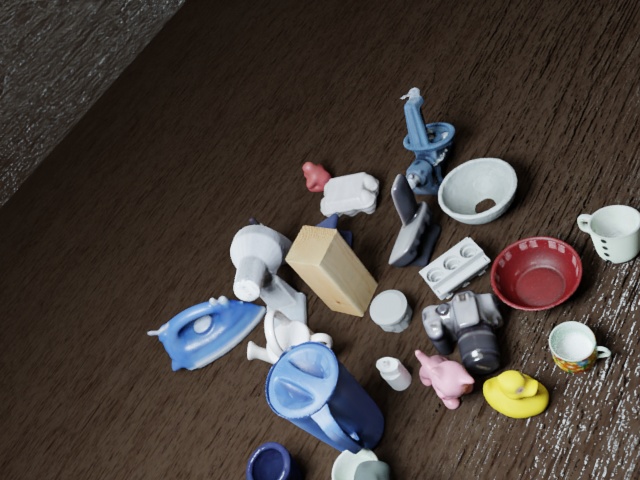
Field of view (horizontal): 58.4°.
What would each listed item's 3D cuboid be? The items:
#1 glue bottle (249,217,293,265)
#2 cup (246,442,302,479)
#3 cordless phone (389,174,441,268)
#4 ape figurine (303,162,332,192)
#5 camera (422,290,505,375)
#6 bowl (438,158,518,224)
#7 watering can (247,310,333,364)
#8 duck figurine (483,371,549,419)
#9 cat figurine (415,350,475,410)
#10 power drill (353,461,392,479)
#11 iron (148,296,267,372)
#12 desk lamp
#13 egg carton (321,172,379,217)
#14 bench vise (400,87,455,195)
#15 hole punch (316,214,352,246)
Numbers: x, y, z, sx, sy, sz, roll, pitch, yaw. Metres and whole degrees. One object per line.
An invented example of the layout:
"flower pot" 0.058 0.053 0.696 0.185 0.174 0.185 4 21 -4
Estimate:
"glue bottle" -0.123 0.000 1.388 0.078 0.174 0.037 -19 47 20
"cup" -0.076 0.442 1.045 0.091 0.095 0.118 -11 50 26
"cordless phone" 0.175 -0.039 1.214 0.093 0.186 0.148 2 56 35
"ape figurine" -0.014 -0.174 1.520 0.075 0.092 0.078 23 69 43
"camera" 0.264 0.171 1.041 0.143 0.101 0.136 -19 46 19
"bowl" 0.344 -0.092 1.227 0.167 0.075 0.167 -18 47 21
"watering can" -0.064 0.216 1.153 0.173 0.195 0.100 -33 43 6
"duck figurine" 0.319 0.247 0.952 0.104 0.086 0.077 0 55 34
"cat figurine" 0.216 0.237 1.005 0.067 0.118 0.127 -45 43 -7
"power drill" 0.096 0.455 0.836 0.075 0.209 0.229 -17 47 21
"iron" -0.267 0.194 1.345 0.258 0.142 0.118 -32 43 7
"desk lamp" -0.117 0.099 1.272 0.117 0.214 0.203 -22 46 17
"egg carton" 0.075 -0.109 1.424 0.150 0.070 0.107 -9 51 28
"bench vise" 0.241 -0.221 1.297 0.121 0.220 0.207 -12 49 26
"hole punch" 0.012 0.005 1.354 0.100 0.091 0.108 -11 50 26
